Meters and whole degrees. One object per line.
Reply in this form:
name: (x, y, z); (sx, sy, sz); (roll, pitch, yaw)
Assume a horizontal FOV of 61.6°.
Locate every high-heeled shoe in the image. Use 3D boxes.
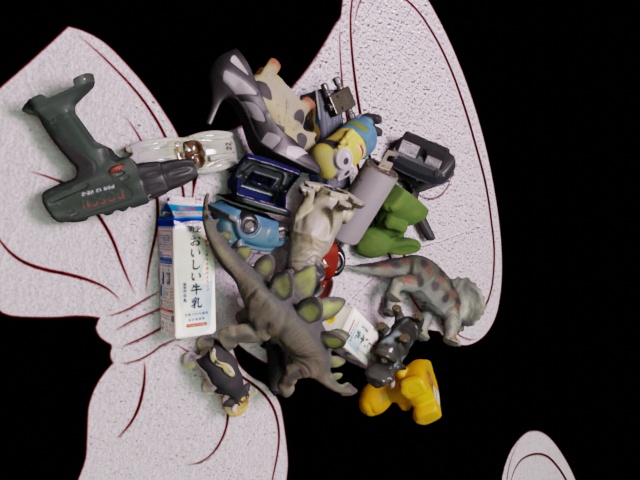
high-heeled shoe: (-0.087, -0.223, 0.951); (0.248, 0.086, 0.145); (26, 81, -18)

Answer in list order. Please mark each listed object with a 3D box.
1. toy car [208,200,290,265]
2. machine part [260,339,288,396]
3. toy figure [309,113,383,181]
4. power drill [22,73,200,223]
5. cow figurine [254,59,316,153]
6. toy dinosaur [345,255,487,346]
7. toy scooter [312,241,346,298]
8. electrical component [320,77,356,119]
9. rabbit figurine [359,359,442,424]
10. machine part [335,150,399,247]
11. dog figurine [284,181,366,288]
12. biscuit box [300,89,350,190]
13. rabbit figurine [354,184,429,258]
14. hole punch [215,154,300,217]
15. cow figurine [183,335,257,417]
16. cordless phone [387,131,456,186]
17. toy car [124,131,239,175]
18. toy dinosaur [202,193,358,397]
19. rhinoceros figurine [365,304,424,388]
toy car: (-0.138, -0.006, 0.975); (0.161, 0.109, 0.103); (18, 97, -47)
machine part: (-0.081, 0.236, 1.054); (0.084, 0.039, 0.138); (-2, 91, -43)
toy figure: (0.052, -0.180, 1.037); (0.180, 0.089, 0.082); (-50, 124, -35)
power drill: (-0.330, -0.142, 0.822); (0.232, 0.086, 0.207); (-28, 109, -11)
cow figurine: (-0.073, -0.226, 1.020); (0.194, 0.086, 0.127); (47, 68, -23)
toy dinosaur: (0.241, 0.111, 1.236); (0.404, 0.131, 0.192); (43, 55, -23)
toy scooter: (-0.027, 0.079, 1.067); (0.135, 0.075, 0.183); (17, 86, -34)
electrical component: (0.038, -0.272, 1.062); (0.063, 0.021, 0.094); (-37, 112, -30)
rabbit figurine: (0.161, 0.317, 1.167); (0.121, 0.173, 0.162); (52, 21, -30)
machine part: (0.084, -0.076, 1.088); (0.079, 0.079, 0.243); (10, 122, -35)
dog figurine: (-0.006, -0.004, 1.017); (0.172, 0.121, 0.190); (-19, 130, -64)
biscuit box: (0.011, -0.199, 1.094); (0.063, 0.059, 0.202); (-11, 97, -36)
rabbit figurine: (0.146, -0.031, 1.174); (0.159, 0.121, 0.170); (32, 99, -37)
hole punch: (-0.106, -0.096, 0.972); (0.142, 0.116, 0.092); (13, 88, -22)
cow figurine: (-0.164, 0.251, 0.958); (0.068, 0.098, 0.167); (-45, 115, -33)
cordless phone: (0.248, -0.185, 1.251); (0.088, 0.147, 0.184); (-67, 162, 13)
toy car: (-0.236, -0.142, 0.923); (0.202, 0.056, 0.073); (-17, 101, -34)
toy dinosaur: (-0.072, 0.124, 0.930); (0.471, 0.198, 0.105); (46, 24, -21)
rhinoceros figurine: (0.151, 0.219, 1.104); (0.190, 0.073, 0.111); (-47, 146, -43)
